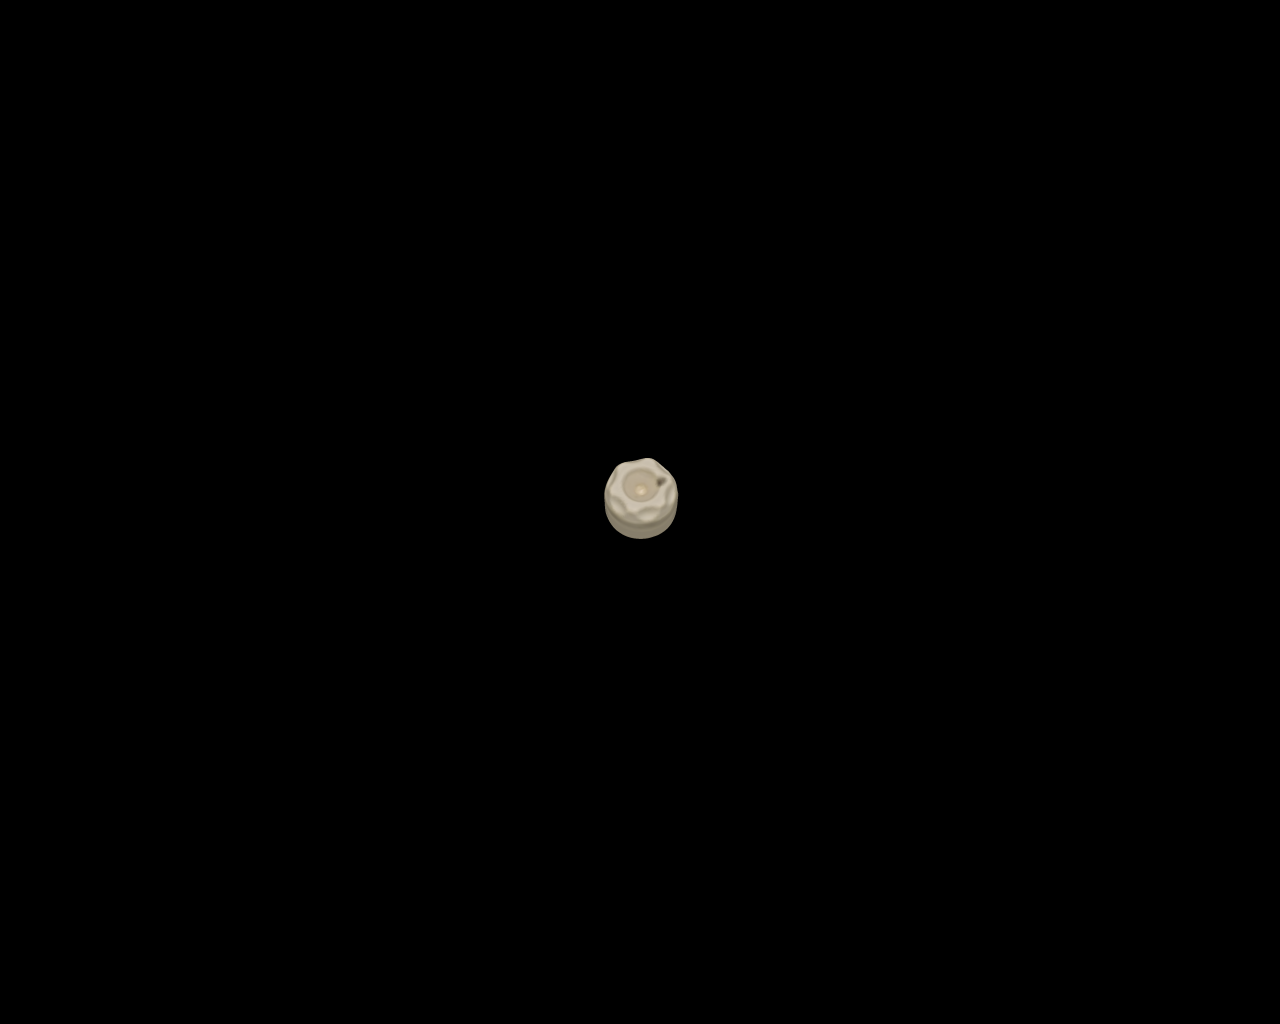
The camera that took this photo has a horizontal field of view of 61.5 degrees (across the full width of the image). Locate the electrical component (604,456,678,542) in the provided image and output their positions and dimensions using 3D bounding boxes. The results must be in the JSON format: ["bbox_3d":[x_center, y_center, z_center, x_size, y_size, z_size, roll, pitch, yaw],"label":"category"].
[{"bbox_3d":[0.001,-0.003,0.650,0.043,0.043,0.062,0,-27,0],"label":"electrical component"}]
